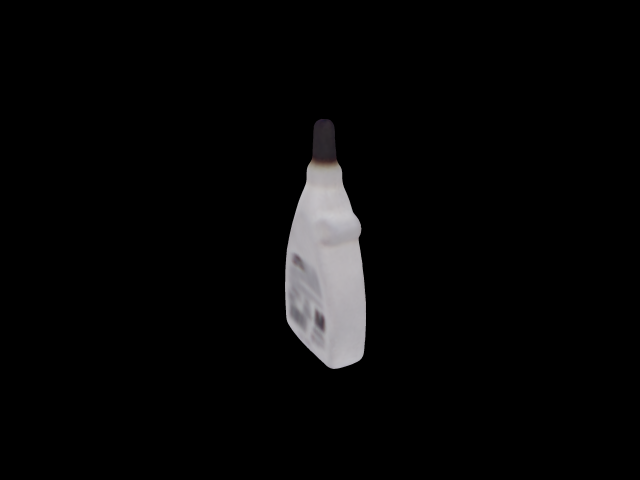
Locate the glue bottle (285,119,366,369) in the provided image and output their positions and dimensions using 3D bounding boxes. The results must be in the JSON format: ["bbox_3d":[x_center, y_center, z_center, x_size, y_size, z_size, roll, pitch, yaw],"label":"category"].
[{"bbox_3d":[0.004,0.001,0.400,0.037,0.173,0.077,-16,32,-26],"label":"glue bottle"}]
